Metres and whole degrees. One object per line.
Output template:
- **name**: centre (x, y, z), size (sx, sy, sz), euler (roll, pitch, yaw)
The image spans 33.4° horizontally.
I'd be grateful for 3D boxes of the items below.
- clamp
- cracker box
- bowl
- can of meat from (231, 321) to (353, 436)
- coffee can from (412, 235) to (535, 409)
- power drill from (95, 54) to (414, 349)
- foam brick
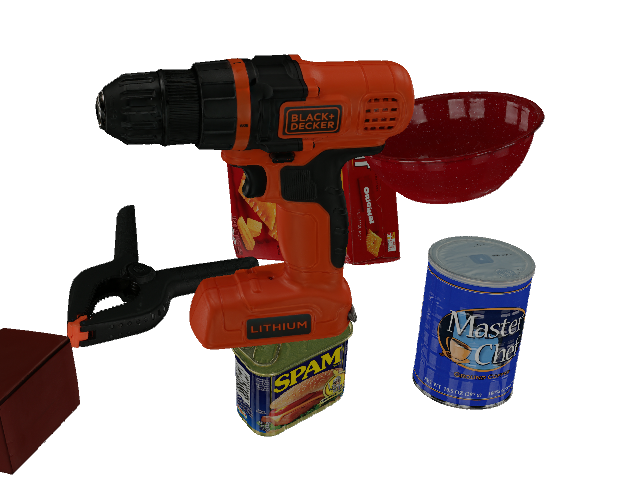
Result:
- **clamp**: centre (-0.182, 0.035, 1.030), size (0.165, 0.036, 0.209), euler (26, 36, 23)
- **cracker box**: centre (-0.015, -0.060, 1.122), size (0.071, 0.164, 0.214), euler (-8, 6, -37)
- **bowl**: centre (0.108, -0.074, 0.897), size (0.162, 0.055, 0.162), euler (-9, 25, 4)
- **can of meat**: centre (-0.024, 0.109, 0.911), size (0.101, 0.084, 0.057), euler (-23, 47, -27)
- **coffee can**: centre (0.149, 0.080, 1.050), size (0.103, 0.140, 0.103), euler (4, 24, -2)
- **power drill**: centre (-0.041, -0.022, 0.649), size (0.184, 0.188, 0.057), euler (-4, 36, -14)
- **foam brick**: centre (-0.194, 0.097, 0.664), size (0.053, 0.051, 0.078), euler (7, 29, 21)
